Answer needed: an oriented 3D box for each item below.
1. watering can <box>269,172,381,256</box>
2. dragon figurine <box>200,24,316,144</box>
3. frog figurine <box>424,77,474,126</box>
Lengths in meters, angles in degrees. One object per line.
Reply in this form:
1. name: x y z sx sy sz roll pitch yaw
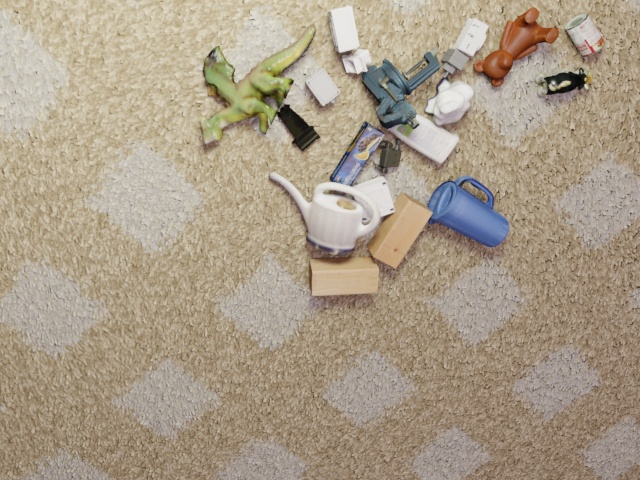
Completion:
1. watering can: 0.005 -0.077 1.534 0.348 0.106 0.220 16 120 10
2. dragon figurine: -0.199 -0.431 1.383 0.242 0.124 0.406 26 104 -7
3. frog figurine: 0.372 -0.380 1.439 0.137 0.162 0.121 -40 112 9
